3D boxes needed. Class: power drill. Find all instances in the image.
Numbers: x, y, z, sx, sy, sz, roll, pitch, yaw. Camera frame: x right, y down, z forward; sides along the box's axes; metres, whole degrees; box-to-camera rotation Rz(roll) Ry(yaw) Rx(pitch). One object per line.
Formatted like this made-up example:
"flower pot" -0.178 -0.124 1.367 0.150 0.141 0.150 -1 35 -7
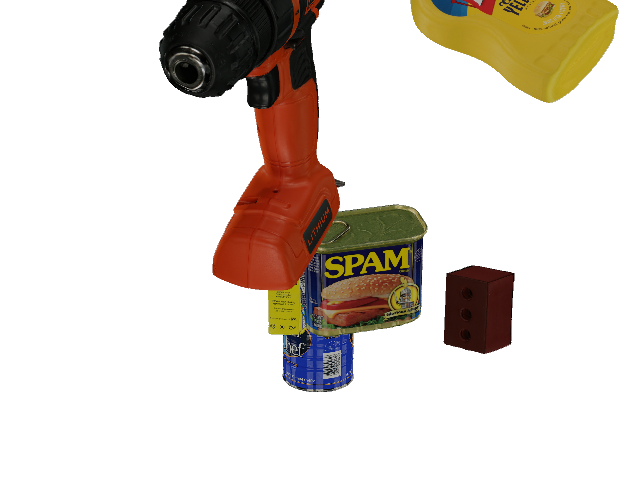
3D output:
"power drill" -0.030 -0.068 0.577 0.057 0.188 0.184 12 37 15

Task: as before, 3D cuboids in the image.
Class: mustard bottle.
"mustard bottle" 0.130 -0.187 0.847 0.192 0.096 0.058 34 -23 25

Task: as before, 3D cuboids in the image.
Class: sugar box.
"sugar box" -0.034 0.012 1.231 0.048 0.176 0.093 1 17 10

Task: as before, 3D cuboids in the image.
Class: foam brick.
"foam brick" 0.162 0.070 1.089 0.053 0.078 0.051 11 17 39

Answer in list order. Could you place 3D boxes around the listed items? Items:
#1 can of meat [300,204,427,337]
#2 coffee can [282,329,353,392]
"can of meat" 0.032 0.025 0.854 0.102 0.084 0.057 -7 29 -10
"coffee can" -0.003 0.128 1.505 0.103 0.140 0.103 0 19 0
